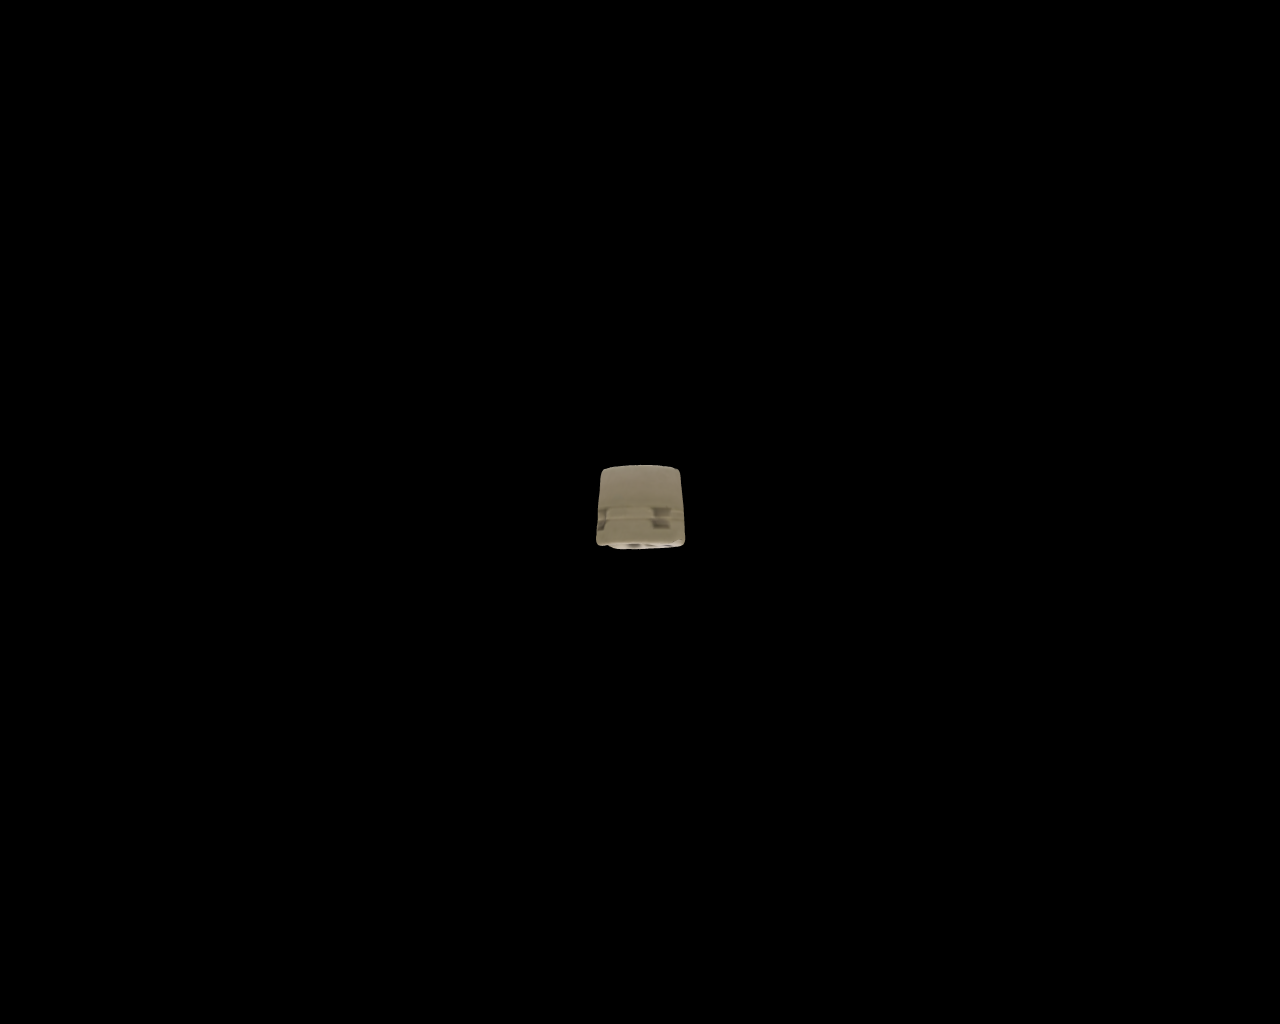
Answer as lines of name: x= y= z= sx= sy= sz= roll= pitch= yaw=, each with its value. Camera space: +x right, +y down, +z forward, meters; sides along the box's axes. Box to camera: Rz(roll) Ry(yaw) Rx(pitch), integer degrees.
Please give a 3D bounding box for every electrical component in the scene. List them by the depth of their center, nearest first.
electrical component: x=0.001 y=-0.003 z=0.650 sx=0.055 sy=0.047 sz=0.055 roll=0 pitch=-5 yaw=0
